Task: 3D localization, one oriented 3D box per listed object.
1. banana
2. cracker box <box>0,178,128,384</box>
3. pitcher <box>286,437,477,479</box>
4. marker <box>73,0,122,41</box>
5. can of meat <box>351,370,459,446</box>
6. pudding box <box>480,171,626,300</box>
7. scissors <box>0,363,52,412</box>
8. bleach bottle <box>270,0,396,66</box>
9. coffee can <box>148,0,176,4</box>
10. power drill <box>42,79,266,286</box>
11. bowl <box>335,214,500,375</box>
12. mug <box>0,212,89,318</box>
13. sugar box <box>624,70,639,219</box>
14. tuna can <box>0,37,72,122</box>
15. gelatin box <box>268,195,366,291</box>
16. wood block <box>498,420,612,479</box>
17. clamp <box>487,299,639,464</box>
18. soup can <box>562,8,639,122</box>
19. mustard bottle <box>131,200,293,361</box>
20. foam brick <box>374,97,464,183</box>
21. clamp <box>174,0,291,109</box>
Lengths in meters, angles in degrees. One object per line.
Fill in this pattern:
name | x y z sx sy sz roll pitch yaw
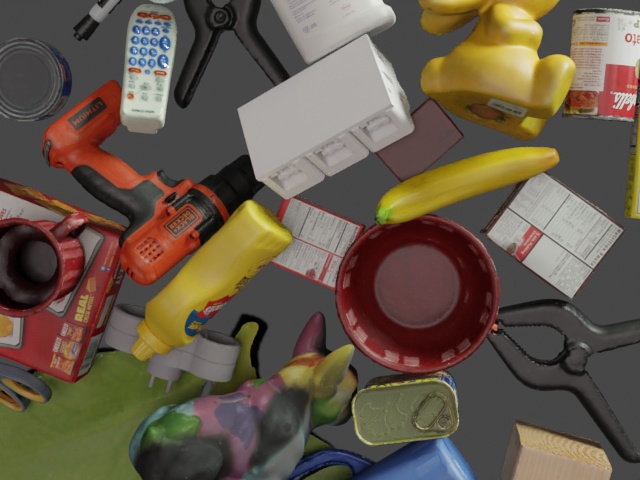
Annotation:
banana | 0.130 -0.050 1.018 0.197 0.070 0.037 -21 114 -15
cracker box | -0.315 0.031 1.106 0.214 0.072 0.164 21 97 4
pitcher | 0.043 0.290 1.076 0.243 0.145 0.149 -35 107 5
marker | -0.208 -0.250 1.086 0.020 0.020 0.121 44 99 0
can of meat | 0.088 0.165 1.068 0.102 0.084 0.057 -9 92 10
pudding box | 0.230 -0.009 1.058 0.113 0.039 0.090 36 97 -1
scissors | -0.346 0.117 1.079 0.096 0.016 0.201 -1 141 28
bleach bottle | -0.026 -0.302 1.040 0.102 0.068 0.251 -27 91 8
coffee can | -0.170 -0.311 1.018 0.103 0.102 0.140 -44 76 9
power drill | -0.167 -0.071 1.062 0.188 0.057 0.184 43 64 9
bowl | 0.097 0.050 1.070 0.162 0.055 0.162 1 97 6
mug | -0.267 0.015 1.020 0.117 0.081 0.093 -44 88 7
sugar box | 0.349 -0.105 1.031 0.093 0.048 0.176 4 94 6
tuna can | -0.300 -0.165 1.099 0.086 0.033 0.086 1 97 6
gelatin box | -0.007 0.001 1.089 0.089 0.030 0.073 23 98 4
wood block | 0.215 0.299 1.070 0.091 0.090 0.206 14 98 4
clamp | 0.265 0.109 1.068 0.210 0.036 0.164 28 99 3
soup can | 0.270 -0.166 1.020 0.068 0.068 0.102 5 97 5
mustard bottle | -0.113 0.046 1.040 0.192 0.096 0.058 -45 81 7
foam brick | 0.097 -0.098 1.055 0.078 0.051 0.053 -39 92 9
clamp | -0.085 -0.215 1.068 0.120 0.039 0.171 3 97 3
